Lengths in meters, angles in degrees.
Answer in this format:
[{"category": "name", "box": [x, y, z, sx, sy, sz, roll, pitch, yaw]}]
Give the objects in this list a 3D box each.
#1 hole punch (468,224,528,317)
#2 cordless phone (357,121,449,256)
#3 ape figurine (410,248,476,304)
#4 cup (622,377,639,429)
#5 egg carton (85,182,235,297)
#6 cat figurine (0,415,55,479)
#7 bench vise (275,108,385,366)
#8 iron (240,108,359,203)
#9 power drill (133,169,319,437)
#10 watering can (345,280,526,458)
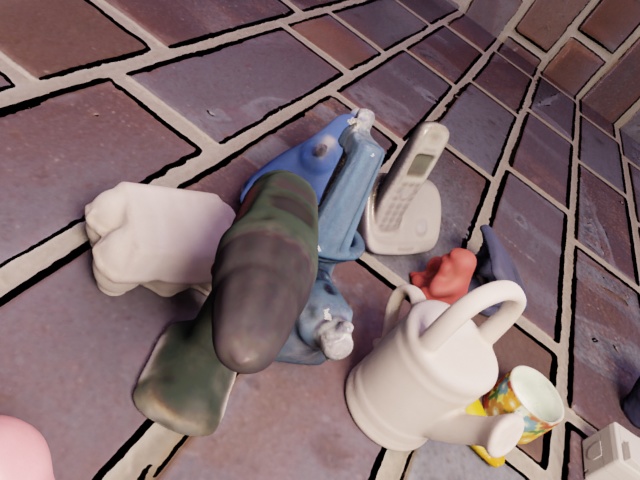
[{"category": "hole punch", "box": [0.244, 0.046, 0.791, 0.101, 0.091, 0.108, 23, 37, -17]}, {"category": "cordless phone", "box": [0.128, -0.067, 0.742, 0.148, 0.185, 0.094, -3, 50, -42]}, {"category": "ape figurine", "box": [0.161, 0.045, 0.722, 0.076, 0.092, 0.078, 44, 36, 12]}, {"category": "cup", "box": [0.472, 0.217, 0.782, 0.118, 0.095, 0.091, 9, 43, -33]}, {"category": "egg carton", "box": [-0.140, 0.003, 0.538, 0.151, 0.069, 0.107, 4, 46, -37]}, {"category": "cat figurine", "box": [-0.197, 0.117, 0.318, 0.067, 0.117, 0.127, -15, 59, -48]}, {"category": "bench vise", "box": [0.014, 0.002, 0.538, 0.122, 0.219, 0.207, -4, 51, -42]}, {"category": "iron", "box": [0.006, -0.105, 0.722, 0.118, 0.141, 0.258, 34, 35, -2]}, {"category": "power drill", "box": [-0.064, 0.053, 0.424, 0.076, 0.208, 0.229, 27, 36, -12]}, {"category": "watering can", "box": [0.118, 0.110, 0.522, 0.172, 0.194, 0.101, 48, 37, 17]}]
